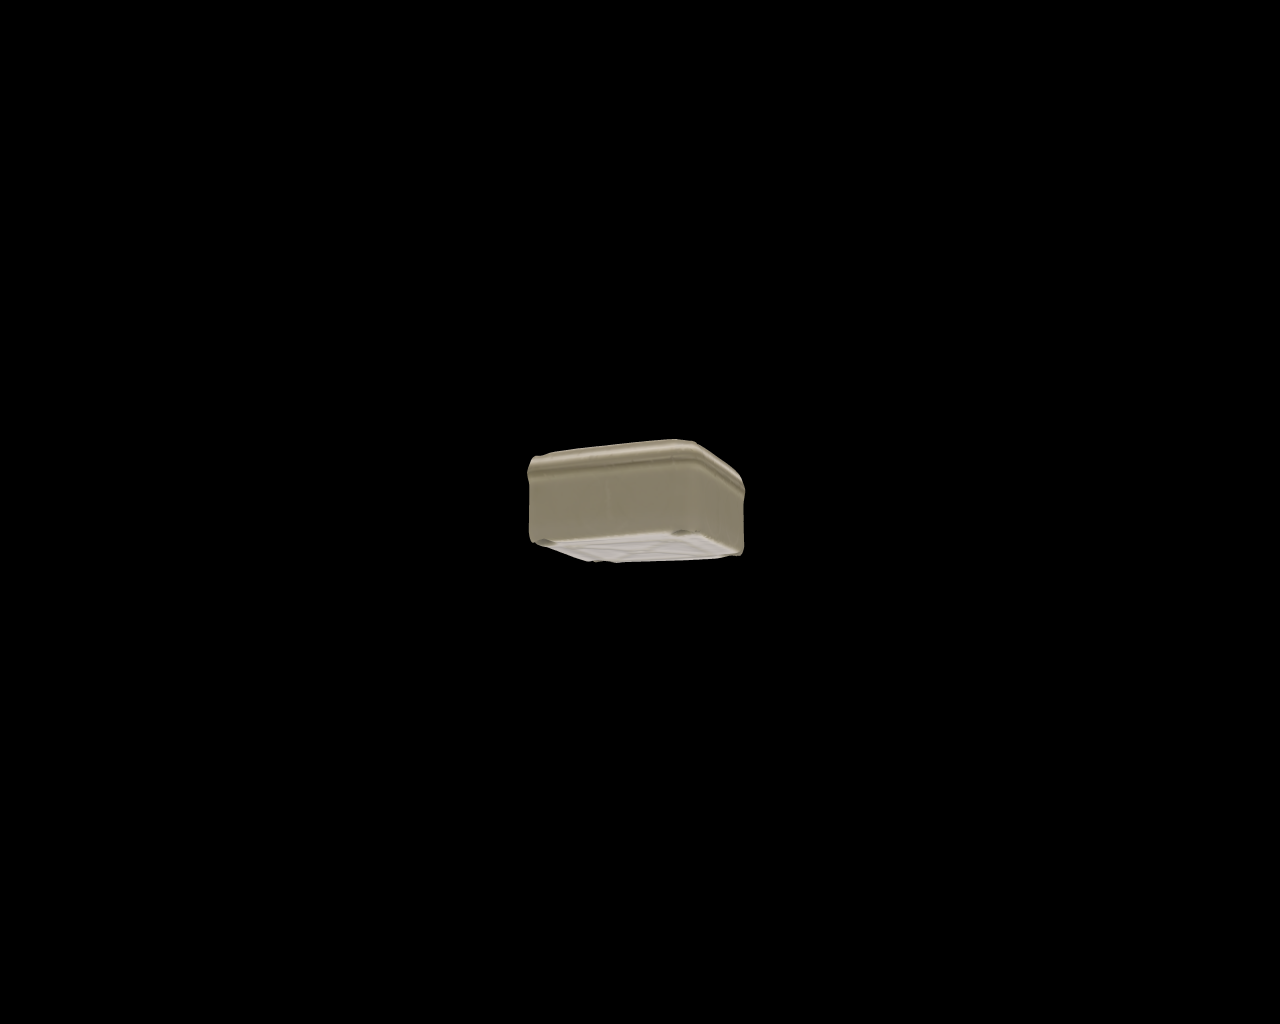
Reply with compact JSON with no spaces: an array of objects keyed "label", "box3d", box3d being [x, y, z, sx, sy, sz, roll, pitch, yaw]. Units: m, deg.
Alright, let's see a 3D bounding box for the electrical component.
[{"label":"electrical component","box3d":[0.001,-0.003,0.650,0.109,0.056,0.108,-4,-11,20]}]
